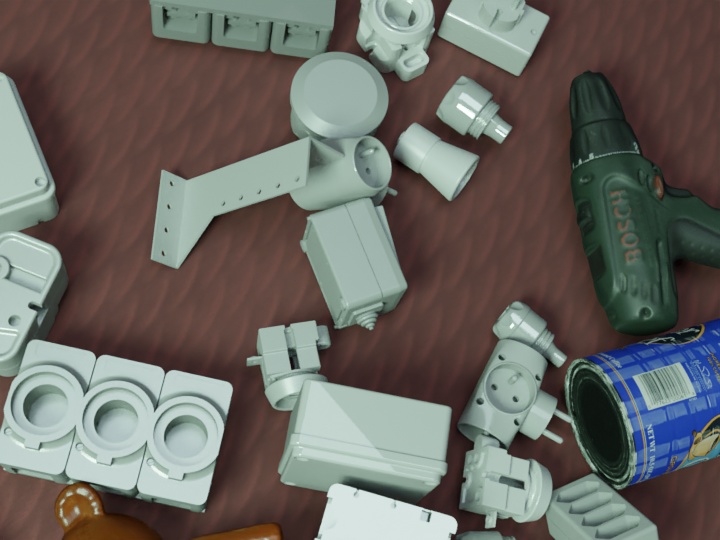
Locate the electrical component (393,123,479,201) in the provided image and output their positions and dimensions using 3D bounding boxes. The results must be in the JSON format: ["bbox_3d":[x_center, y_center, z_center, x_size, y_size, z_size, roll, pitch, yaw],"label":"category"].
[{"bbox_3d":[0.061,-0.093,0.898,0.065,0.044,0.044,34,69,9],"label":"electrical component"}]

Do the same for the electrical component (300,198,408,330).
[{"bbox_3d":[0.000,0.000,0.844,0.061,0.061,0.096,-19,75,-14],"label":"electrical component"}]

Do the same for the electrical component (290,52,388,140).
[{"bbox_3d":[-0.019,-0.136,0.894,0.080,0.051,0.080,3,71,-8],"label":"electrical component"}]

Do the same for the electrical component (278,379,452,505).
[{"bbox_3d":[0.002,0.126,0.777,0.109,0.108,0.056,12,67,-5],"label":"electrical component"}]

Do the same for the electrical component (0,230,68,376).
[{"bbox_3d":[-0.258,0.027,0.796,0.054,0.059,0.095,22,69,-1],"label":"electrical component"}]

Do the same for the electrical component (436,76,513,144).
[{"bbox_3d":[0.100,-0.132,0.916,0.062,0.043,0.043,36,70,3],"label":"electrical component"}]

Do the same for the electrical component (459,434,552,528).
[{"bbox_3d":[0.110,0.162,0.808,0.055,0.048,0.066,17,67,-18],"label":"electrical component"}]

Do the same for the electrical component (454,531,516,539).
[{"bbox_3d":[0.102,0.215,0.796,0.062,0.043,0.043,1,71,-9],"label":"electrical component"}]

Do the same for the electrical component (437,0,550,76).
[{"bbox_3d":[0.120,-0.221,0.932,0.083,0.075,0.047,27,69,1],"label":"electrical component"}]

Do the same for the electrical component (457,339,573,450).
[{"bbox_3d":[0.127,0.106,0.837,0.079,0.044,0.077,29,69,2],"label":"electrical component"}]

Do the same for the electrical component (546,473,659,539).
[{"bbox_3d":[0.182,0.208,0.800,0.047,0.083,0.075,-20,113,-15],"label":"electrical component"}]

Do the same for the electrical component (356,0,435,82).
[{"bbox_3d":[0.032,-0.210,0.925,0.058,0.057,0.078,-29,78,-17],"label":"electrical component"}]

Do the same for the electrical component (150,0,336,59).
[{"bbox_3d":[-0.096,-0.238,0.912,0.150,0.061,0.089,7,70,-7],"label":"electrical component"}]

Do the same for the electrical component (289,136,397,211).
[{"bbox_3d":[-0.004,-0.072,0.867,0.079,0.077,0.044,20,66,-41],"label":"electrical component"}]

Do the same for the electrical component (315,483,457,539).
[{"bbox_3d":[0.017,0.185,0.748,0.089,0.055,0.050,15,77,4],"label":"electrical component"}]

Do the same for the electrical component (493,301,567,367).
[{"bbox_3d":[0.139,0.054,0.862,0.061,0.035,0.035,39,70,3],"label":"electrical component"}]

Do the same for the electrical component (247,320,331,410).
[{"bbox_3d":[-0.052,0.074,0.820,0.066,0.048,0.055,-8,65,-12],"label":"electrical component"}]

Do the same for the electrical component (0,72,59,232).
[{"bbox_3d":[-0.288,-0.087,0.833,0.078,0.057,0.113,-21,76,-15],"label":"electrical component"}]

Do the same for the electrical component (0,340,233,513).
[{"bbox_3d":[-0.175,0.113,0.778,0.150,0.061,0.089,13,70,-4],"label":"electrical component"}]
